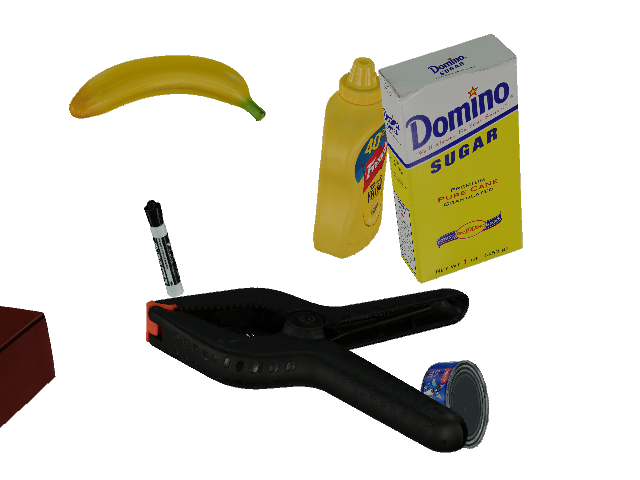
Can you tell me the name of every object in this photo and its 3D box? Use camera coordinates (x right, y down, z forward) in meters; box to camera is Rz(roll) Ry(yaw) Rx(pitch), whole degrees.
[{"bbox_3d":[0.132,0.161,1.050,0.034,0.086,0.086,-8,-4,34],"label":"tuna can"},{"bbox_3d":[0.033,-0.083,1.002,0.058,0.192,0.096,20,40,20],"label":"mustard bottle"},{"bbox_3d":[0.101,-0.057,0.799,0.093,0.176,0.048,-19,42,-10],"label":"sugar box"},{"bbox_3d":[-0.177,0.009,1.204,0.020,0.121,0.020,-8,30,5],"label":"marker"},{"bbox_3d":[-0.222,0.085,0.709,0.053,0.051,0.078,7,29,23],"label":"foam brick"},{"bbox_3d":[-0.148,-0.148,1.024,0.197,0.070,0.037,-4,-40,-28],"label":"banana"},{"bbox_3d":[-0.003,0.060,0.668,0.210,0.036,0.164,10,25,11],"label":"clamp"}]
